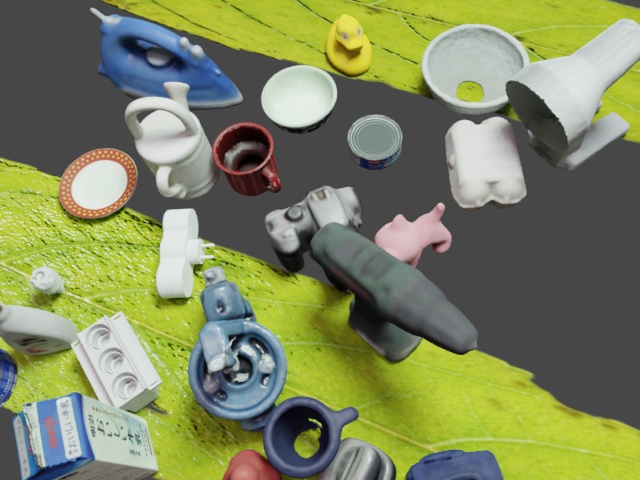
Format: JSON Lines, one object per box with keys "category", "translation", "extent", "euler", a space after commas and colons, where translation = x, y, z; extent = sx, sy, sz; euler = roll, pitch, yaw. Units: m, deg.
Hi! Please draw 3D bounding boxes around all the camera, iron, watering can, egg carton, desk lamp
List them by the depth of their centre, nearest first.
{"category": "desk lamp", "translation": [0.357, -0.195, 0.802], "extent": [0.203, 0.214, 0.117], "euler": [-34, 66, -10]}
{"category": "camera", "translation": [0.007, 0.003, 0.809], "extent": [0.143, 0.101, 0.136], "euler": [-23, 65, -5]}
{"category": "watering can", "translation": [-0.223, -0.154, 0.852], "extent": [0.101, 0.194, 0.172], "euler": [-20, 65, -3]}
{"category": "egg carton", "translation": [0.244, -0.114, 0.856], "extent": [0.107, 0.069, 0.150], "euler": [-5, 65, 3]}
{"category": "iron", "translation": [-0.257, -0.307, 0.954], "extent": [0.257, 0.141, 0.119], "euler": [18, 68, 13]}

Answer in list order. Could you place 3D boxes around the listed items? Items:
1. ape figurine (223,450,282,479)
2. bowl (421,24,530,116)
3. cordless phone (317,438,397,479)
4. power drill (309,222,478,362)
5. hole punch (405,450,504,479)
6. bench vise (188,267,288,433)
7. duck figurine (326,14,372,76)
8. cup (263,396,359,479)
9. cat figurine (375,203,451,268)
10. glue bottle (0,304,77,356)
{"category": "ape figurine", "translation": [-0.087, 0.291, 0.691], "extent": [0.078, 0.092, 0.076], "euler": [-9, 65, 2]}
{"category": "bowl", "translation": [0.245, -0.259, 0.920], "extent": [0.167, 0.075, 0.167], "euler": [-2, 65, 5]}
{"category": "cordless phone", "translation": [0.026, 0.290, 0.628], "extent": [0.094, 0.185, 0.148], "euler": [21, 69, 15]}
{"category": "power drill", "translation": [0.087, 0.079, 0.706], "extent": [0.229, 0.208, 0.076], "euler": [38, 75, 20]}
{"category": "hole punch", "translation": [0.161, 0.296, 0.664], "extent": [0.108, 0.091, 0.101], "euler": [-11, 65, 1]}
{"category": "bench vise", "translation": [-0.124, 0.125, 0.700], "extent": [0.121, 0.220, 0.207], "euler": [-35, 67, -10]}
{"category": "duck figurine", "translation": [0.047, -0.344, 0.972], "extent": [0.077, 0.086, 0.104], "euler": [-22, 65, -4]}
{"category": "cup", "translation": [-0.006, 0.240, 0.705], "extent": [0.118, 0.095, 0.091], "euler": [-24, 65, -5]}
{"category": "cat figurine", "translation": [0.124, -0.005, 0.791], "extent": [0.128, 0.118, 0.067], "euler": [-36, 67, -11]}
{"category": "glue bottle", "translation": [-0.396, 0.113, 0.758], "extent": [0.078, 0.173, 0.037], "euler": [-15, 65, -1]}
